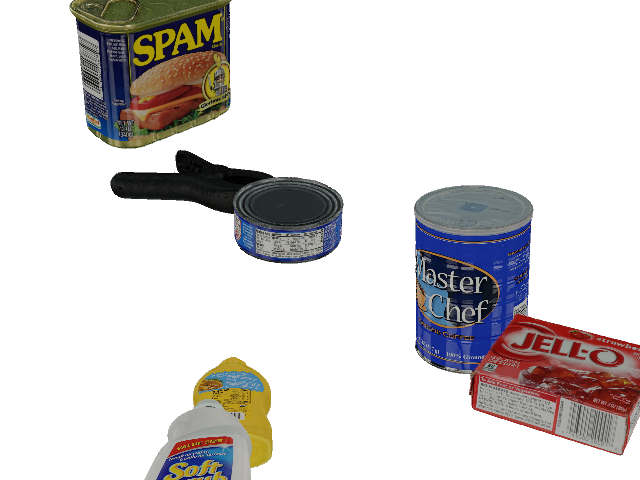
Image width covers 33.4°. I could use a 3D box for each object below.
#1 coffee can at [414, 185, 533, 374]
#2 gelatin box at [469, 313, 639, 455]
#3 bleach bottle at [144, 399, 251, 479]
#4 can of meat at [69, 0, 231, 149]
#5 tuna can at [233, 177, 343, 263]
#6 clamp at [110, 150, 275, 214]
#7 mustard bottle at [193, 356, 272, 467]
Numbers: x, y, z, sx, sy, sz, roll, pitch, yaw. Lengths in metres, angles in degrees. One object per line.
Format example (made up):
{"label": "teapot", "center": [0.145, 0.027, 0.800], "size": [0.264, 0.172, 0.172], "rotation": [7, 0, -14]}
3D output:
{"label": "coffee can", "center": [0.136, 0.033, 0.954], "size": [0.103, 0.140, 0.103], "rotation": [-2, 23, 1]}
{"label": "gelatin box", "center": [0.139, 0.078, 0.605], "size": [0.089, 0.030, 0.073], "rotation": [15, 30, 25]}
{"label": "bleach bottle", "center": [-0.109, 0.211, 0.886], "size": [0.102, 0.068, 0.251], "rotation": [-2, 24, -1]}
{"label": "can of meat", "center": [-0.103, -0.115, 0.677], "size": [0.101, 0.084, 0.058], "rotation": [-26, 43, -36]}
{"label": "tuna can", "center": [-0.025, -0.016, 0.834], "size": [0.086, 0.034, 0.086], "rotation": [1, 29, -1]}
{"label": "clamp", "center": [-0.111, -0.051, 1.017], "size": [0.172, 0.039, 0.120], "rotation": [14, 29, 34]}
{"label": "mustard bottle", "center": [-0.108, 0.201, 1.304], "size": [0.096, 0.058, 0.191], "rotation": [-2, 27, -3]}
